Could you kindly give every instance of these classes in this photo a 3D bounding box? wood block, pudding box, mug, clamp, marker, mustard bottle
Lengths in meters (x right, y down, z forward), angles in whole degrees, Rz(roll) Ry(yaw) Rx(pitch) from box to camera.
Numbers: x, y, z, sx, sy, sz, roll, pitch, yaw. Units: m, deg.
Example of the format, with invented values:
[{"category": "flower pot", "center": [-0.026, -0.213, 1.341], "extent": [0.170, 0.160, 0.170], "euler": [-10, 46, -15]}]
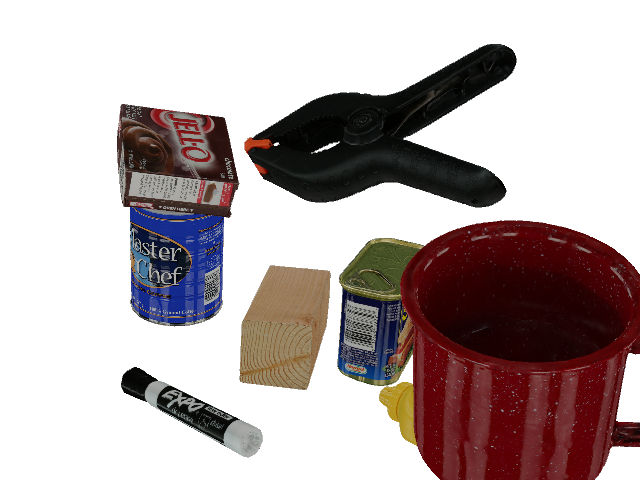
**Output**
[{"category": "wood block", "center": [-0.044, 0.112, 1.433], "extent": [0.091, 0.090, 0.206], "euler": [6, 19, 5]}, {"category": "pudding box", "center": [-0.118, -0.066, 0.868], "extent": [0.090, 0.039, 0.113], "euler": [5, 35, -16]}, {"category": "mug", "center": [0.090, 0.052, 0.423], "extent": [0.117, 0.081, 0.093], "euler": [7, 36, 14]}, {"category": "clamp", "center": [0.036, -0.053, 0.630], "extent": [0.172, 0.039, 0.120], "euler": [-16, 40, 19]}, {"category": "marker", "center": [-0.085, 0.106, 0.673], "extent": [0.121, 0.020, 0.020], "euler": [18, 12, 40]}, {"category": "mustard bottle", "center": [0.134, 0.177, 1.024], "extent": [0.192, 0.058, 0.096], "euler": [16, 22, 41]}]

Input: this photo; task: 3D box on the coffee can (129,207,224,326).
[{"category": "coffee can", "center": [-0.155, 0.007, 1.157], "extent": [0.103, 0.140, 0.103], "euler": [3, 27, -2]}]

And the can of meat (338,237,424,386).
[{"category": "can of meat", "center": [0.051, 0.057, 0.864], "extent": [0.057, 0.084, 0.102], "euler": [12, 26, 17]}]
